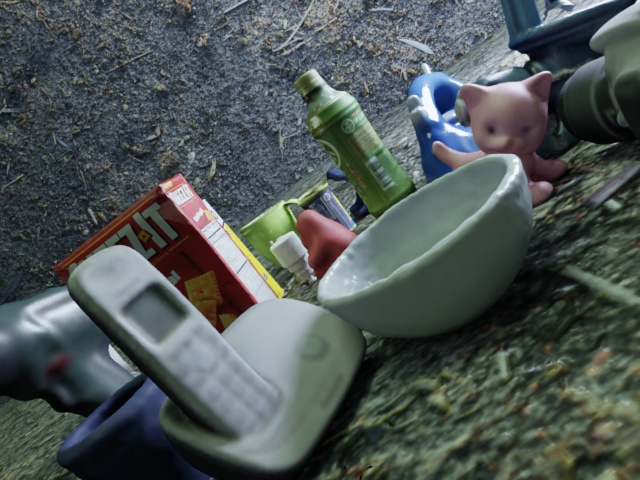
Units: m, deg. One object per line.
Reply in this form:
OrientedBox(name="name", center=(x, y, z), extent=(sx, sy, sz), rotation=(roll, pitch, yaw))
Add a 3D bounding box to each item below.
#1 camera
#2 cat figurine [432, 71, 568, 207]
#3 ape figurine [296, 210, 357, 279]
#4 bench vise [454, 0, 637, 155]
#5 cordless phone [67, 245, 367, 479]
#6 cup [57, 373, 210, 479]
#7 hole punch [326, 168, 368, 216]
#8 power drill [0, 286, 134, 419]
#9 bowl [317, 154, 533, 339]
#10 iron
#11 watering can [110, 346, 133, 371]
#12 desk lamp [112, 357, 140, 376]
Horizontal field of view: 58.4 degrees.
OrientedBox(name="camera", center=(0.246, -0.127, 0.415), extent=(0.143, 0.101, 0.136), rotation=(-39, 10, -9))
OrientedBox(name="cat figurine", center=(0.154, -0.087, 0.504), extent=(0.067, 0.118, 0.127), rotation=(-44, 12, -35))
OrientedBox(name="ape figurine", center=(0.006, 0.002, 0.691), extent=(0.078, 0.092, 0.076), rotation=(-44, 12, -35))
OrientedBox(name="bench vise", center=(0.210, -0.205, 0.550), extent=(0.208, 0.220, 0.121), rotation=(-41, 11, -18))
OrientedBox(name="cordless phone", center=(-0.064, 0.061, 0.389), extent=(0.094, 0.185, 0.148), rotation=(-30, 12, 37))
OrientedBox(name="cup", center=(-0.118, 0.152, 0.431), extent=(0.118, 0.095, 0.091), rotation=(-40, 10, -16))
OrientedBox(name="hole punch", center=(0.072, -0.102, 0.950), extent=(0.101, 0.091, 0.108), rotation=(-38, 10, -1))
OrientedBox(name="power drill", center=(-0.199, 0.132, 0.473), extent=(0.075, 0.208, 0.230), rotation=(-32, 11, 27))
OrientedBox(name="bowl", center=(0.083, 0.016, 0.402), extent=(0.167, 0.075, 0.167), rotation=(-36, 10, 8))
OrientedBox(name="iron", center=(0.148, -0.136, 0.683), extent=(0.118, 0.141, 0.258), rotation=(-32, 11, 27))
OrientedBox(name="watering can", center=(-0.425, 0.198, 1.019), extent=(0.172, 0.194, 0.101), rotation=(-35, 10, 12))
OrientedBox(name="desk lamp", center=(-0.367, 0.174, 0.861), extent=(0.118, 0.213, 0.202), rotation=(-43, 11, -29))
